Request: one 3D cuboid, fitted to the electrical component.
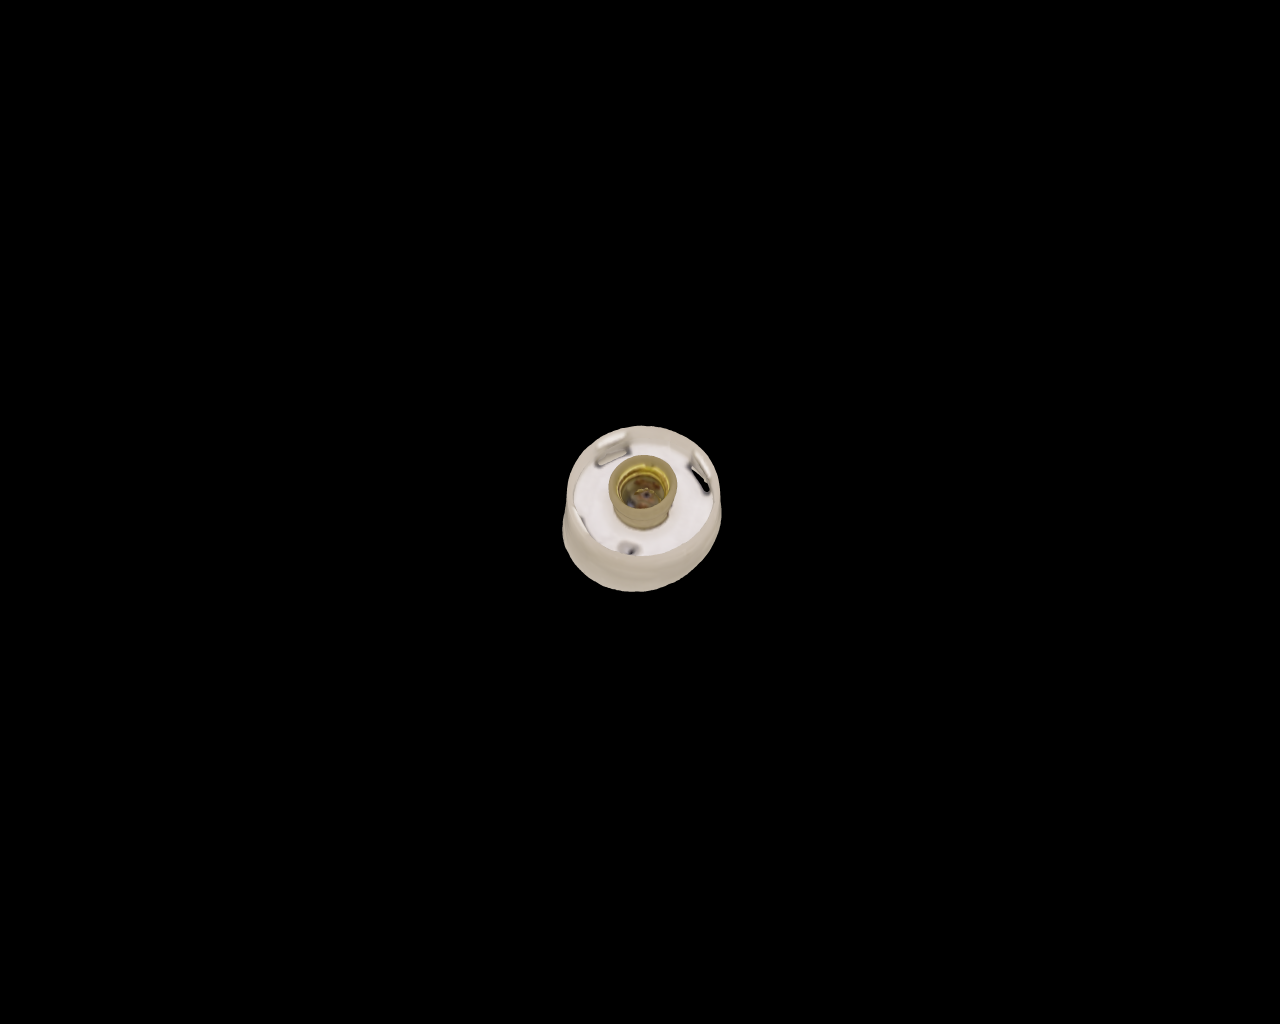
[{"bbox_3d":[0.001,-0.003,0.650,0.099,0.099,0.064,0,-28,0],"label":"electrical component"}]
